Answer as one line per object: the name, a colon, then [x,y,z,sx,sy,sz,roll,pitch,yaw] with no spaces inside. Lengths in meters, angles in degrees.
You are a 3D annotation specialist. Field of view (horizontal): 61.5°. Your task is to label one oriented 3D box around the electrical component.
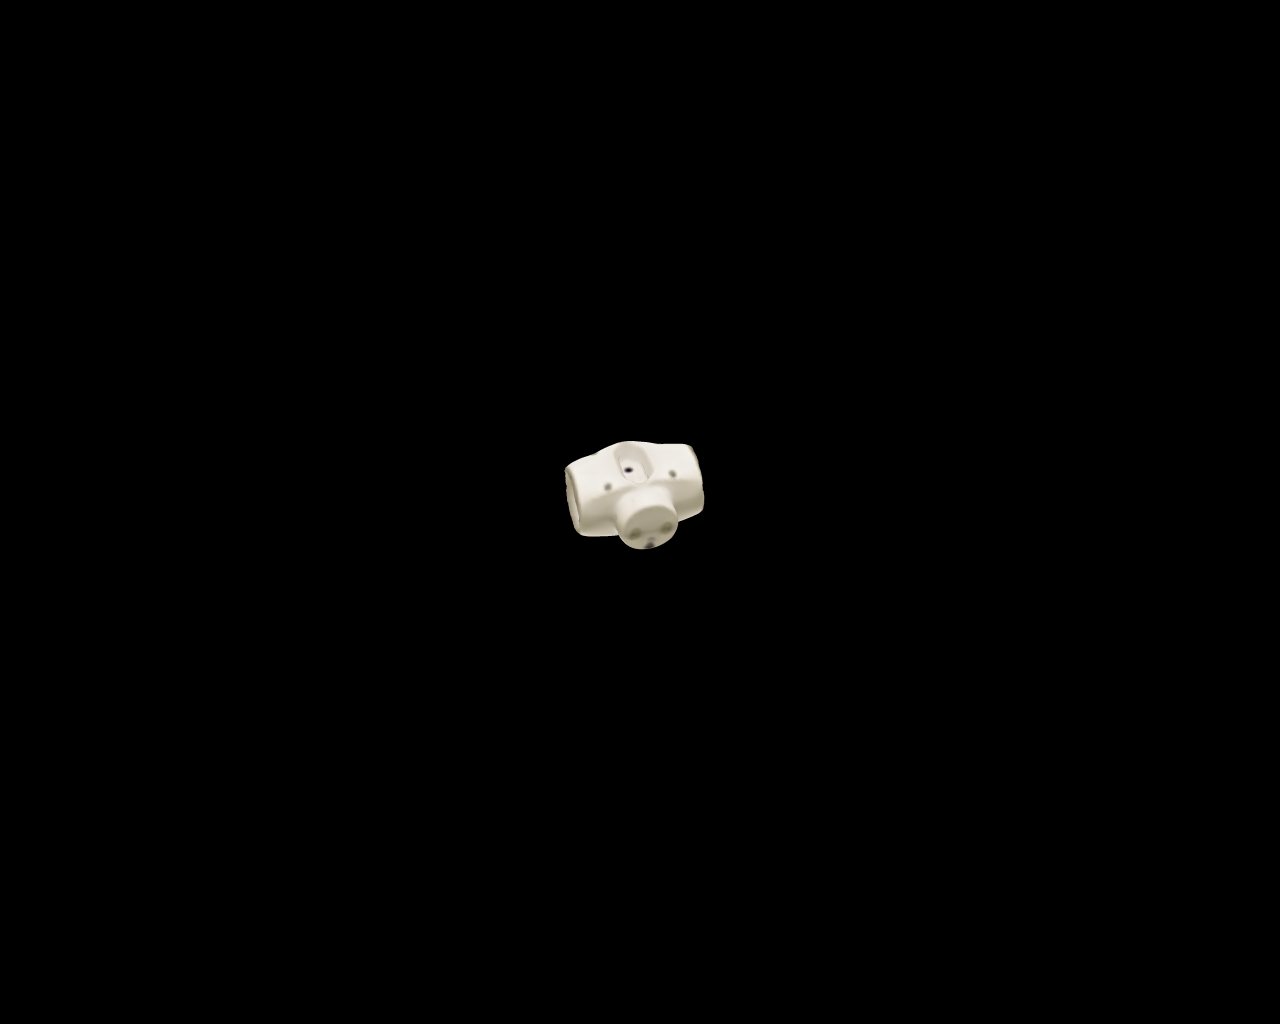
electrical component: [0.001,-0.003,0.650,0.077,0.043,0.079,-10,43,-11]
